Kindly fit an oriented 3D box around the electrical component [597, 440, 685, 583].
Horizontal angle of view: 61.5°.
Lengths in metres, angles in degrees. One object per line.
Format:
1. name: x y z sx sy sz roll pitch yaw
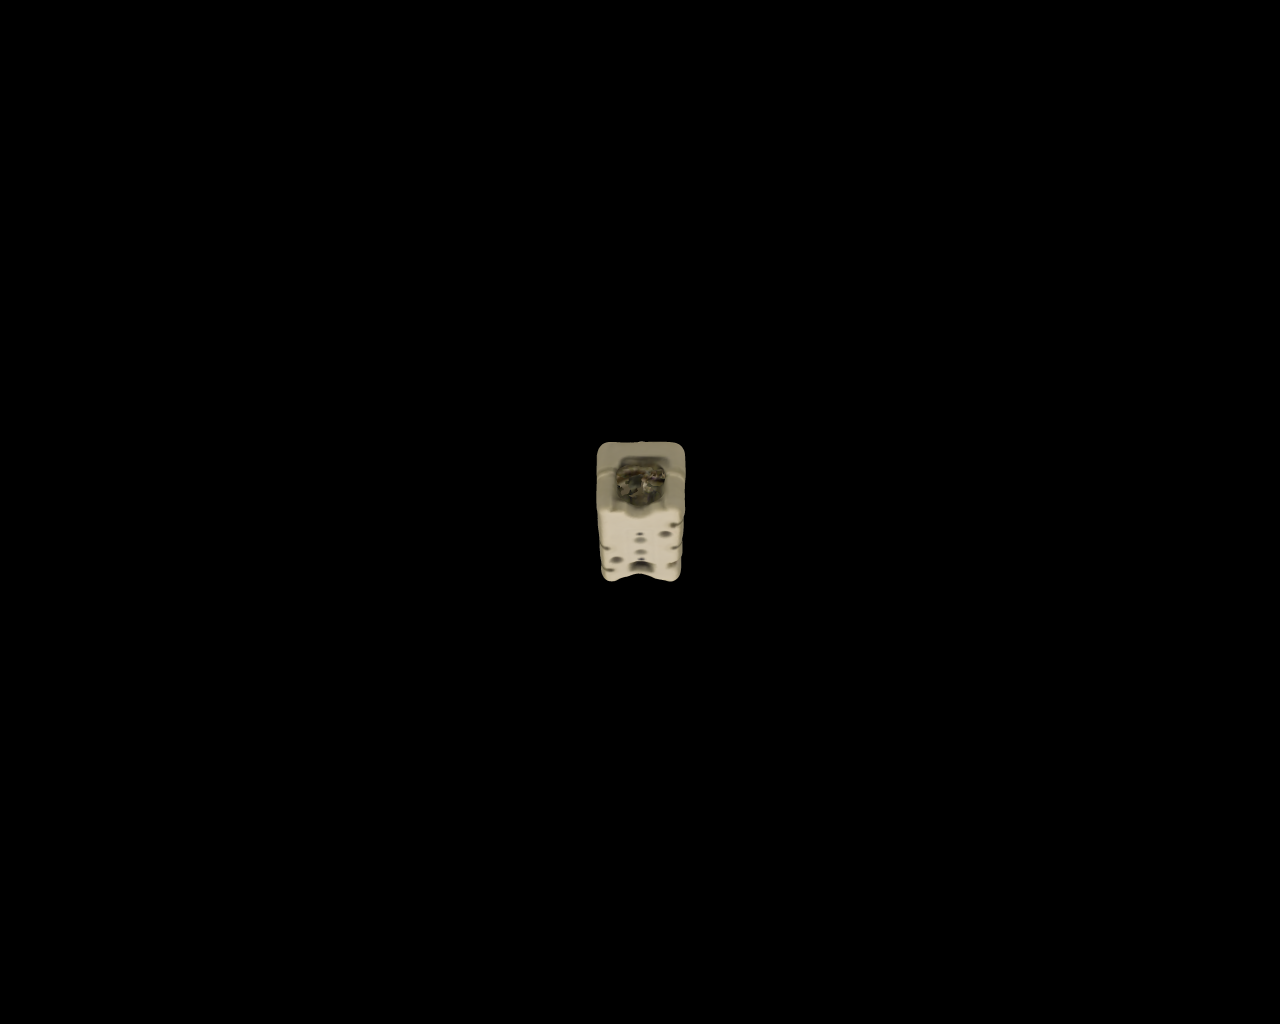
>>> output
1. electrical component: 0.001 -0.003 0.650 0.050 0.056 0.089 0 -32 0
